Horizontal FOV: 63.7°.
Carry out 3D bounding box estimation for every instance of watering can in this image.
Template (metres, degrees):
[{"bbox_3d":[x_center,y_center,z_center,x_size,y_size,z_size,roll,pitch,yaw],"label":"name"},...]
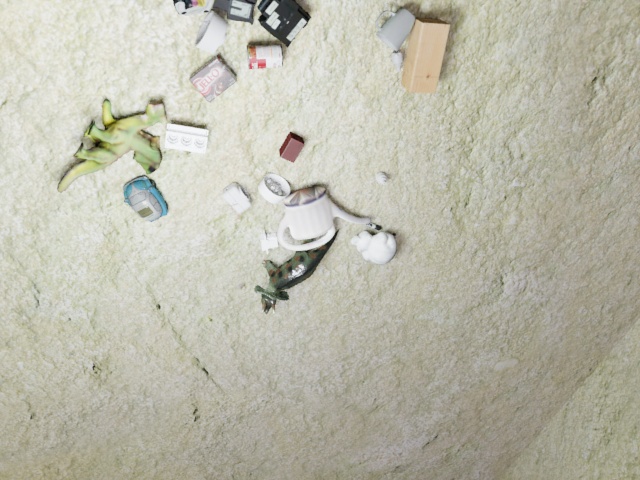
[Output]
[{"bbox_3d":[0.005,-0.090,1.796,0.349,0.105,0.220,-20,117,-13],"label":"watering can"}]

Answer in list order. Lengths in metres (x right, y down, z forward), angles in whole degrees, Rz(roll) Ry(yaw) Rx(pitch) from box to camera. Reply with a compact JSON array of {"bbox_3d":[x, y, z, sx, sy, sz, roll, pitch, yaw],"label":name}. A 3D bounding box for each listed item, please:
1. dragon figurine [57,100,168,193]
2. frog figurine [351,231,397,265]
[{"bbox_3d":[-0.603,-0.267,1.571,0.241,0.125,0.405,25,116,-33],"label":"dragon figurine"},{"bbox_3d":[0.200,0.021,1.899,0.158,0.125,0.135,16,138,-33],"label":"frog figurine"}]
